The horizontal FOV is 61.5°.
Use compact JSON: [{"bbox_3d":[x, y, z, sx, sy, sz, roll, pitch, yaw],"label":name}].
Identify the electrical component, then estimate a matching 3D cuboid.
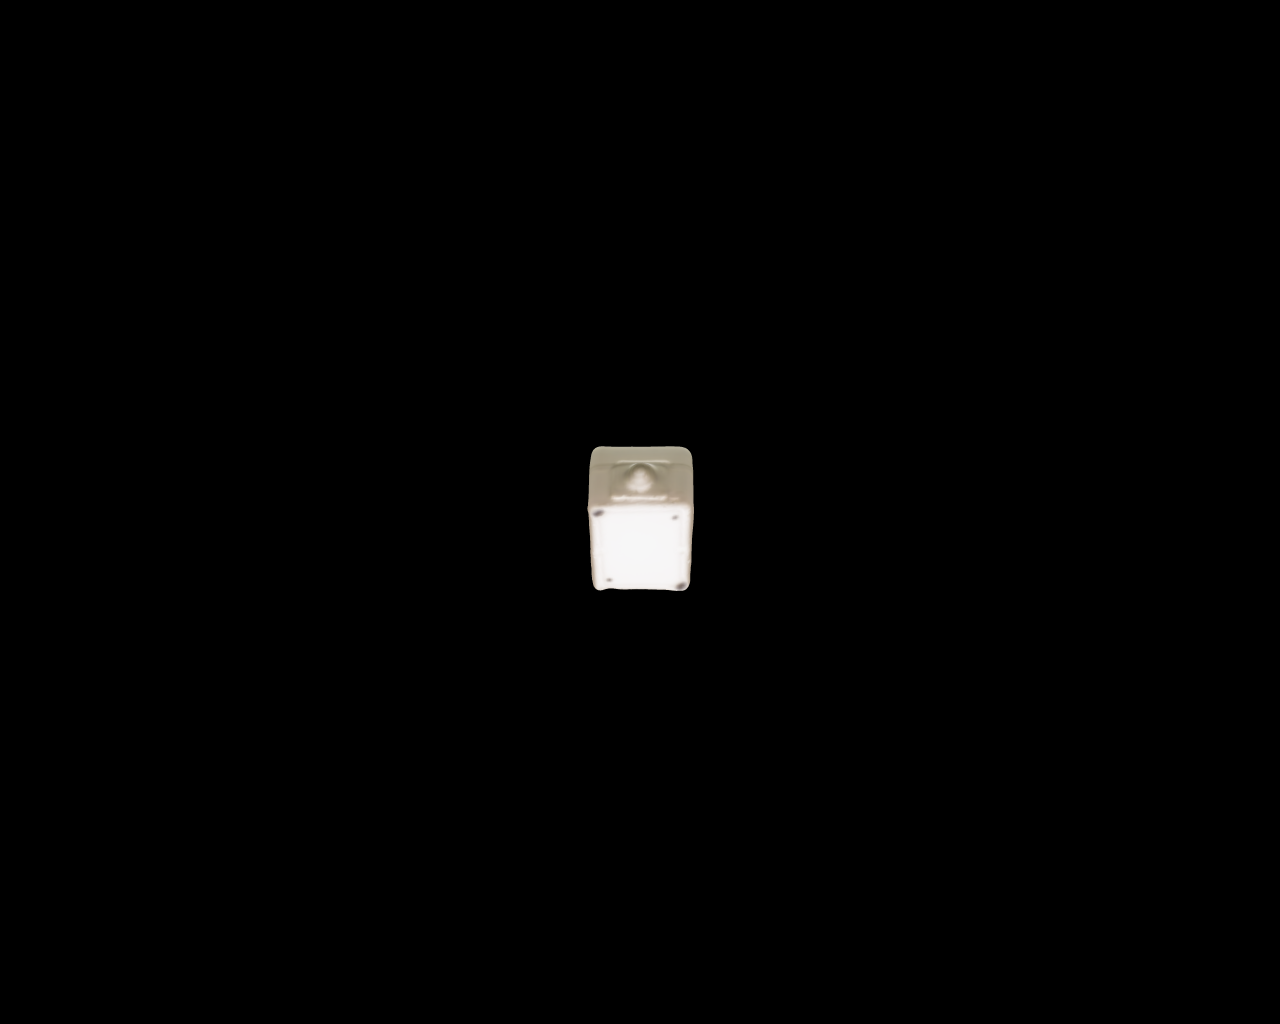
[{"bbox_3d":[0.001,-0.003,0.650,0.062,0.061,0.096,0,-43,0],"label":"electrical component"}]
